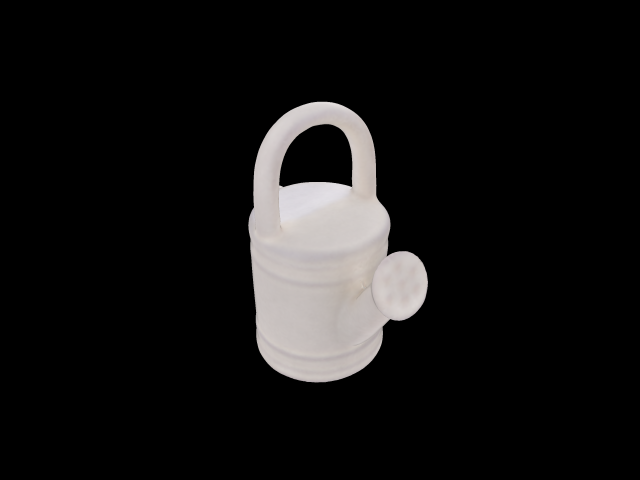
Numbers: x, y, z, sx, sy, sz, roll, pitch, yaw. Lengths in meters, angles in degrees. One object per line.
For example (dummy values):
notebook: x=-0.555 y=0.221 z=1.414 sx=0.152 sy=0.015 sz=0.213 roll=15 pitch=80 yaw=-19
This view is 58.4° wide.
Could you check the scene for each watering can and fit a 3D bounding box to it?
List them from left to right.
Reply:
watering can: x=0.006 y=0.001 z=0.401 sx=0.172 sy=0.194 sz=0.101 roll=21 pitch=40 yaw=28
